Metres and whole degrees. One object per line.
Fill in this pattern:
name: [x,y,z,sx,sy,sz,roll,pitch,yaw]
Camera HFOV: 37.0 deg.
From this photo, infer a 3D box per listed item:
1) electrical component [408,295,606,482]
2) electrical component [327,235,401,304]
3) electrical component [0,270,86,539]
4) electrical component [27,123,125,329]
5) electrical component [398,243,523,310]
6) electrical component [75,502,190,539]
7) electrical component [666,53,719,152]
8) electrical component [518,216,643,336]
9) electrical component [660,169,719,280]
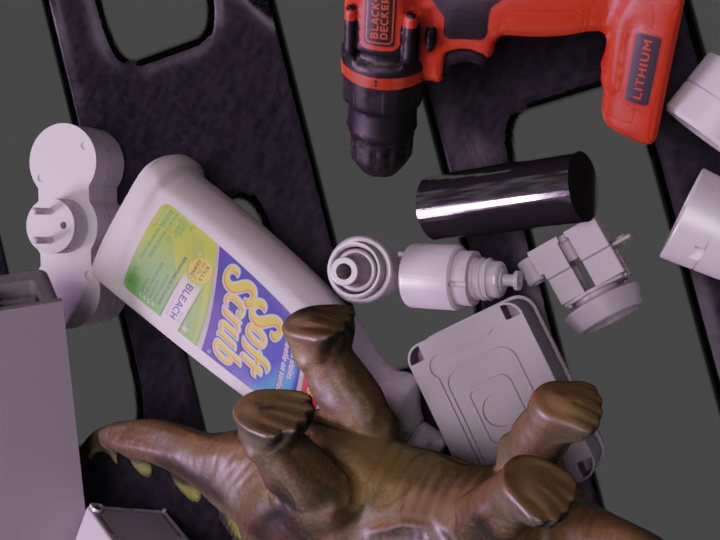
electrical component: [0.088,0.079,0.642,0.078,0.057,0.113,-27,83,17]
electrical component: [0.000,0.000,0.666,0.043,0.062,0.043,1,92,18]
electrical component: [-0.242,0.099,0.696,0.105,0.060,0.186,-9,117,-22]
electrical component: [-0.199,-0.029,0.724,0.052,0.074,0.138,-1,91,18]
electrical component: [0.060,0.005,0.654,0.078,0.040,0.040,3,92,27]
electrical component: [-0.143,0.202,0.698,0.096,0.062,0.061,31,103,50]
electrical component: [0.246,-0.077,0.588,0.138,0.052,0.073,40,103,13]
electrical component: [0.134,0.005,0.632,0.066,0.048,0.055,-31,75,17]
electrical component: [0.203,-0.022,0.604,0.047,0.055,0.055,26,99,12]
